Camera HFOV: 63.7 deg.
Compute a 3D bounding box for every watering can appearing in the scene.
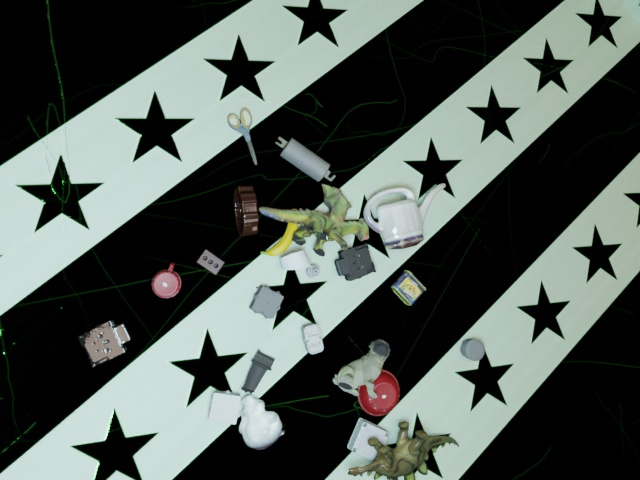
[{"bbox_3d":[0.328,-0.088,1.880,0.349,0.225,0.103,-12,-2,-16],"label":"watering can"}]

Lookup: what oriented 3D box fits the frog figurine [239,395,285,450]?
[{"bbox_3d":[-0.198,0.578,1.653,0.136,0.159,0.124,-18,7,23],"label":"frog figurine"}]

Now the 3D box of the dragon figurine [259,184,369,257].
[{"bbox_3d":[0.005,-0.091,1.800,0.408,0.248,0.120,31,-36,-15],"label":"dragon figurine"}]
